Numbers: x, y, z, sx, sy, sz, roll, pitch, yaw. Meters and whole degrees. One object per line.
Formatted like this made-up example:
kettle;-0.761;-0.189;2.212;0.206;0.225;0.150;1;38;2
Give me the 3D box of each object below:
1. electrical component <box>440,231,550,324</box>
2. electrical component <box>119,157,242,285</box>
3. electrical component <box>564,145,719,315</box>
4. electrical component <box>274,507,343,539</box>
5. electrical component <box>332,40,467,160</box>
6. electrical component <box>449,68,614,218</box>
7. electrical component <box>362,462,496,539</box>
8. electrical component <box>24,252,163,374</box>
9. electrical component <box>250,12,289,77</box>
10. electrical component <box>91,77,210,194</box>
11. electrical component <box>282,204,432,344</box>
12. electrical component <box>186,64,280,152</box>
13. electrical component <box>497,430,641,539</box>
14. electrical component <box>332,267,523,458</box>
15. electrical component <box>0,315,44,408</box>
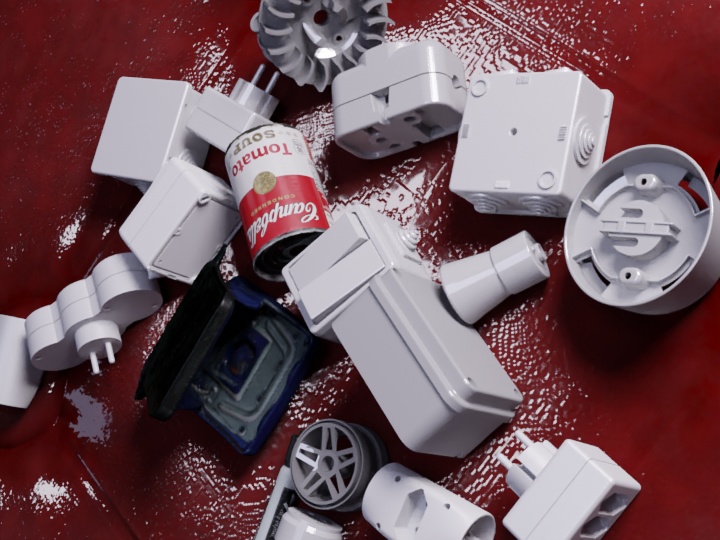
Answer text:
electrical component;0.091;0.002;0.710;0.065;0.044;0.044;-28;62;19
electrical component;-0.148;-0.036;0.874;0.096;0.062;0.061;-52;54;11
electrical component;0.172;-0.022;0.646;0.099;0.064;0.099;-11;70;32
electrical component;-0.041;0.197;0.740;0.045;0.045;0.055;19;87;37
electrical component;0.028;-0.126;0.784;0.095;0.054;0.059;-16;68;30
electrical component;0.112;-0.084;0.716;0.100;0.048;0.099;6;80;37
electrical component;0.037;0.176;0.694;0.077;0.043;0.079;23;91;37
electrical component;-0.223;0.051;0.906;0.138;0.052;0.073;-33;60;23
electrical component;-0.062;-0.185;0.859;0.048;0.062;0.048;-11;70;32
electrical component;-0.174;-0.114;0.924;0.100;0.048;0.099;11;83;36
electrical component;0.000;0.000;0.761;0.096;0.061;0.061;-40;57;19
electrical component;-0.090;-0.130;0.872;0.066;0.047;0.076;33;96;37
electrical component;0.115;0.129;0.651;0.077;0.047;0.065;42;101;36
electrical component;0.044;0.060;0.702;0.057;0.078;0.113;-46;56;19
electrical component;-0.326;0.081;0.975;0.079;0.043;0.077;6;80;36
